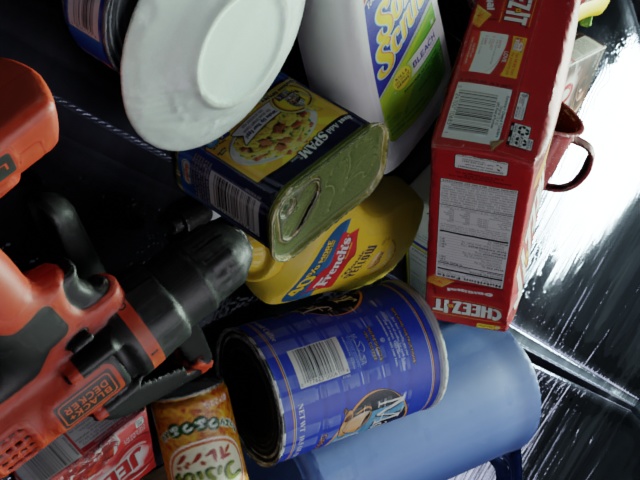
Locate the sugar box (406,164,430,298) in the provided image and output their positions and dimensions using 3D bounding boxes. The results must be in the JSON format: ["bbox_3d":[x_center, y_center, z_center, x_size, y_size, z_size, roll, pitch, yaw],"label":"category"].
[{"bbox_3d":[0.123,0.018,0.951,0.048,0.093,0.176,-45,153,-27],"label":"sugar box"}]

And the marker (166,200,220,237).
[{"bbox_3d":[-0.050,-0.032,0.678,0.120,0.020,0.020,-32,145,-41],"label":"marker"}]

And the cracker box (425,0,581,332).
[{"bbox_3d":[0.126,-0.058,0.751,0.214,0.072,0.164,83,23,-57],"label":"cracker box"}]

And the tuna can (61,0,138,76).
[{"bbox_3d":[-0.080,-0.119,0.508,0.086,0.034,0.086,-41,150,-30],"label":"tuna can"}]

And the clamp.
[{"bbox_3d":[-0.138,0.070,0.622,0.164,0.036,0.209,-56,151,1],"label":"clamp"}]

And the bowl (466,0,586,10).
[{"bbox_3d":[0.168,-0.220,0.754,0.161,0.055,0.162,-23,125,-38],"label":"bowl"}]

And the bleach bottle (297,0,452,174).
[{"bbox_3d":[0.020,-0.146,0.620,0.102,0.068,0.250,-52,152,-16],"label":"bleach bottle"}]

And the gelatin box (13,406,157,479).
[{"bbox_3d":[-0.150,0.147,0.692,0.089,0.030,0.073,-35,148,-29],"label":"gelatin box"}]

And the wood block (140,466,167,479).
[{"bbox_3d":[-0.141,0.244,0.757,0.205,0.090,0.091,-22,138,-50],"label":"wood block"}]

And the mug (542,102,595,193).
[{"bbox_3d":[0.178,-0.078,0.921,0.093,0.117,0.082,-83,-166,-59],"label":"mug"}]

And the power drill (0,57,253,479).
[{"bbox_3d":[-0.125,0.010,0.501,0.184,0.057,0.187,-40,139,-17],"label":"power drill"}]

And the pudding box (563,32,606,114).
[{"bbox_3d":[0.213,-0.131,0.998,0.089,0.039,0.114,-30,144,-43],"label":"pudding box"}]

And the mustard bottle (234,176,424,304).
[{"bbox_3d":[-0.005,0.001,0.748,0.096,0.058,0.191,-51,157,25],"label":"mustard bottle"}]

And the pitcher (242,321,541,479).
[{"bbox_3d":[0.064,0.166,0.895,0.242,0.149,0.145,-18,129,-34],"label":"pitcher"}]

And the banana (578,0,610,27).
[{"bbox_3d":[0.204,-0.189,0.917,0.197,0.037,0.070,-30,142,-43],"label":"banana"}]

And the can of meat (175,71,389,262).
[{"bbox_3d":[-0.023,-0.047,0.631,0.102,0.084,0.057,-40,149,-31],"label":"can of meat"}]

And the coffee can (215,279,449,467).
[{"bbox_3d":[0.008,0.095,0.781,0.140,0.103,0.103,-15,136,-27],"label":"coffee can"}]

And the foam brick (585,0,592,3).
[{"bbox_3d":[0.215,-0.239,0.860,0.051,0.053,0.078,-28,143,-45],"label":"foam brick"}]
